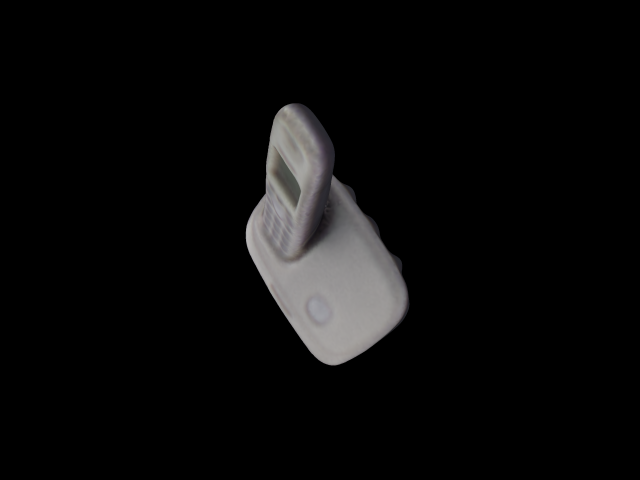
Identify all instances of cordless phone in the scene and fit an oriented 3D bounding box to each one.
[{"bbox_3d":[0.004,0.001,0.400,0.094,0.185,0.147,-33,73,-11],"label":"cordless phone"}]
